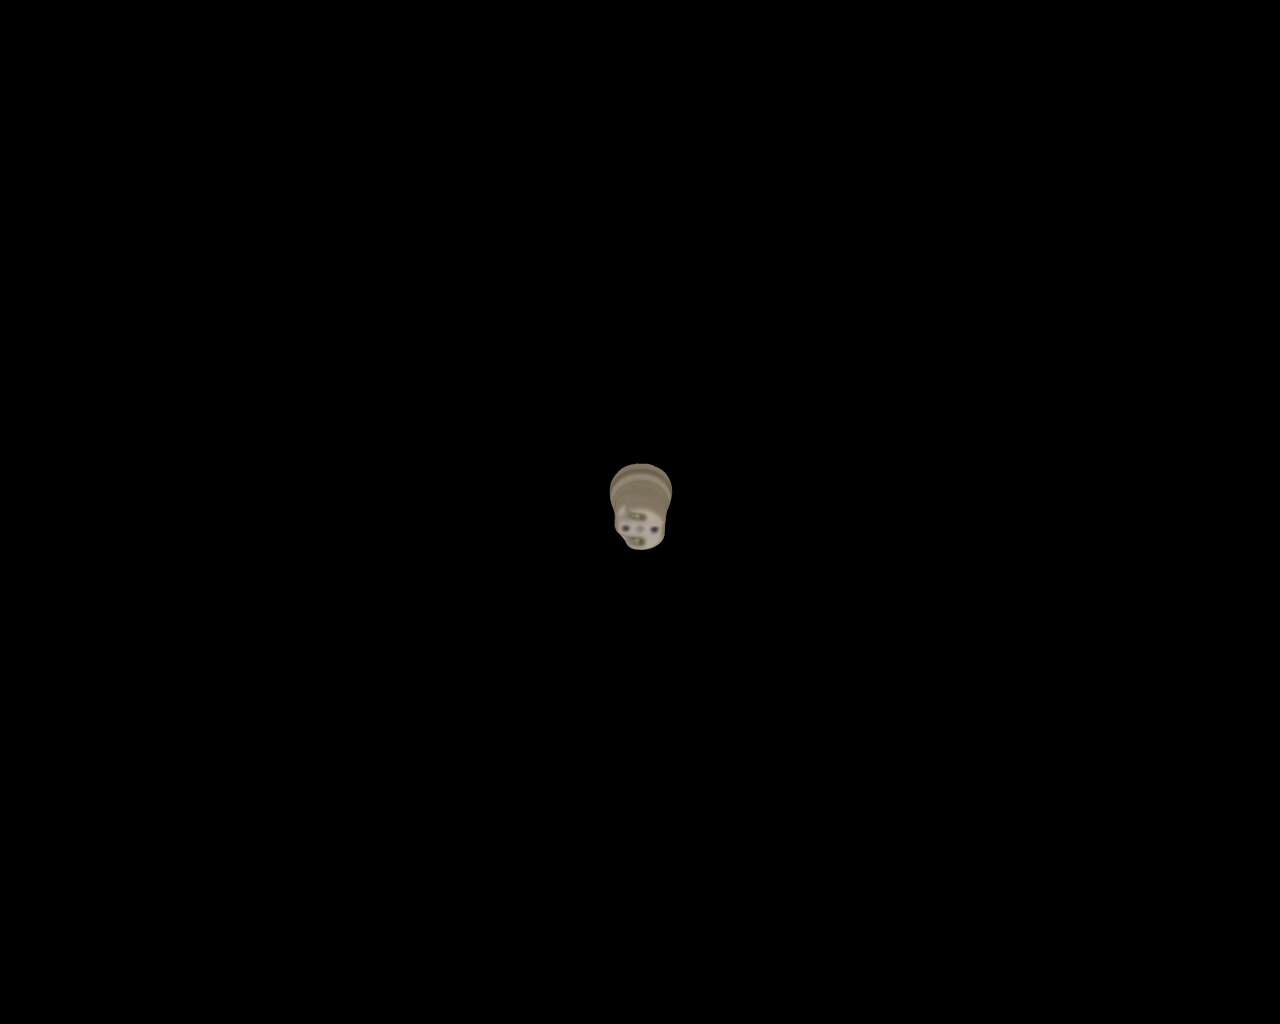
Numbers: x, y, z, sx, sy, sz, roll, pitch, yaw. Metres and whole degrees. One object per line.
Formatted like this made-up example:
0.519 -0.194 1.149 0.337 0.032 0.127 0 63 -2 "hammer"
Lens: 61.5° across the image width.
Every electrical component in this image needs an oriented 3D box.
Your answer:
0.001 -0.003 0.650 0.040 0.040 0.046 0 36 0 "electrical component"
